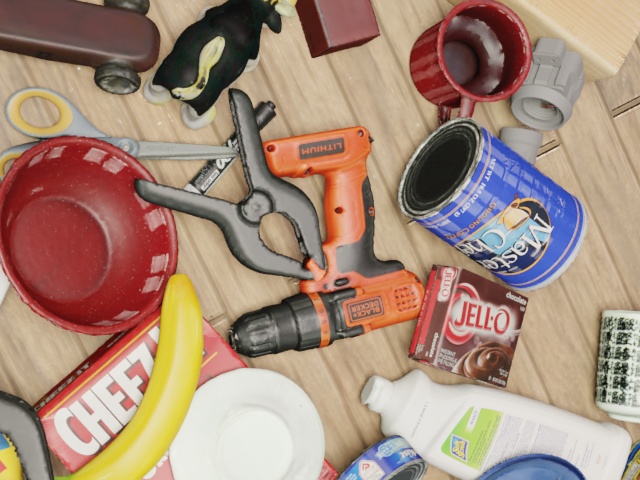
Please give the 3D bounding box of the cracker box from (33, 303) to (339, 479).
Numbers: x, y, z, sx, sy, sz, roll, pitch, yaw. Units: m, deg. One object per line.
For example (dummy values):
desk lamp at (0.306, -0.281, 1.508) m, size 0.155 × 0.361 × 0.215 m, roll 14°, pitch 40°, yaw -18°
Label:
cracker box at (-0.113, 0.172, 0.891) m, size 0.164 × 0.072 × 0.213 m, roll -42°, pitch 99°, yaw -15°

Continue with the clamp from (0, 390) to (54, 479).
clamp at (-0.282, 0.142, 0.793) m, size 0.164 × 0.036 × 0.210 m, roll -40°, pitch 87°, yaw -14°

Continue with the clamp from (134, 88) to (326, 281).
clamp at (-0.053, -0.038, 0.880) m, size 0.171 × 0.039 × 0.120 m, roll 38°, pitch 90°, yaw -13°

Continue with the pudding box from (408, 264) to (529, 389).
pudding box at (0.136, 0.079, 0.970) m, size 0.113 × 0.039 × 0.090 m, roll 23°, pitch 81°, yaw -44°

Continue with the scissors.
scissors at (-0.177, -0.094, 0.903) m, size 0.201 × 0.016 × 0.096 m, roll -15°, pitch 89°, yaw -14°

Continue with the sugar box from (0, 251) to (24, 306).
sugar box at (-0.335, 0.016, 0.841) m, size 0.176 × 0.048 × 0.093 m, roll 28°, pitch 79°, yaw -18°

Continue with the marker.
marker at (-0.080, -0.076, 0.938) m, size 0.020 × 0.020 × 0.121 m, roll 43°, pitch 77°, yaw -12°

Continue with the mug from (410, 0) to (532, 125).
mug at (0.131, -0.154, 0.975) m, size 0.093 × 0.082 × 0.117 m, roll 11°, pitch 85°, yaw -17°

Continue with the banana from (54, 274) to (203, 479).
banana at (-0.134, 0.124, 0.830) m, size 0.069 × 0.037 × 0.197 m, roll 33°, pitch 79°, yaw -12°

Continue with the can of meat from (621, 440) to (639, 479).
can of meat at (0.322, 0.242, 1.020) m, size 0.057 × 0.084 × 0.102 m, roll 44°, pitch 76°, yaw -12°

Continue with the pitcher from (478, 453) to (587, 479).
pitcher at (0.217, 0.312, 0.947) m, size 0.145 × 0.149 × 0.242 m, roll -39°, pitch 119°, yaw -3°

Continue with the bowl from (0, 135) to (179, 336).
bowl at (-0.195, 0.001, 0.854) m, size 0.161 × 0.055 × 0.162 m, roll 13°, pitch 68°, yaw -37°

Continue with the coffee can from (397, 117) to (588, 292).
coffee can at (0.155, -0.030, 0.953) m, size 0.140 × 0.103 × 0.103 m, roll 32°, pitch 79°, yaw -27°

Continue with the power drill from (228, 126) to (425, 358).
power drill at (-0.006, 0.001, 0.941) m, size 0.184 × 0.057 × 0.187 m, roll -13°, pitch 95°, yaw -21°

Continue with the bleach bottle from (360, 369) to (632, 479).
bleach bottle at (0.157, 0.176, 0.983) m, size 0.250 × 0.068 × 0.102 m, roll 24°, pitch 82°, yaw -13°

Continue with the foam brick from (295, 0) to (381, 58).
foam brick at (0.012, -0.209, 0.955) m, size 0.051 × 0.053 × 0.078 m, roll -19°, pitch 95°, yaw -18°

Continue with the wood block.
wood block at (0.195, -0.241, 0.995) m, size 0.206 × 0.090 × 0.091 m, roll 33°, pitch 80°, yaw -14°

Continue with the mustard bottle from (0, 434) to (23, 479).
mustard bottle at (-0.280, 0.186, 0.844) m, size 0.096 × 0.058 × 0.191 m, roll -17°, pitch 93°, yaw -16°

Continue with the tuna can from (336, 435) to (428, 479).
tuna can at (0.050, 0.208, 0.917) m, size 0.086 × 0.086 × 0.034 m, roll -35°, pitch 61°, yaw -16°
